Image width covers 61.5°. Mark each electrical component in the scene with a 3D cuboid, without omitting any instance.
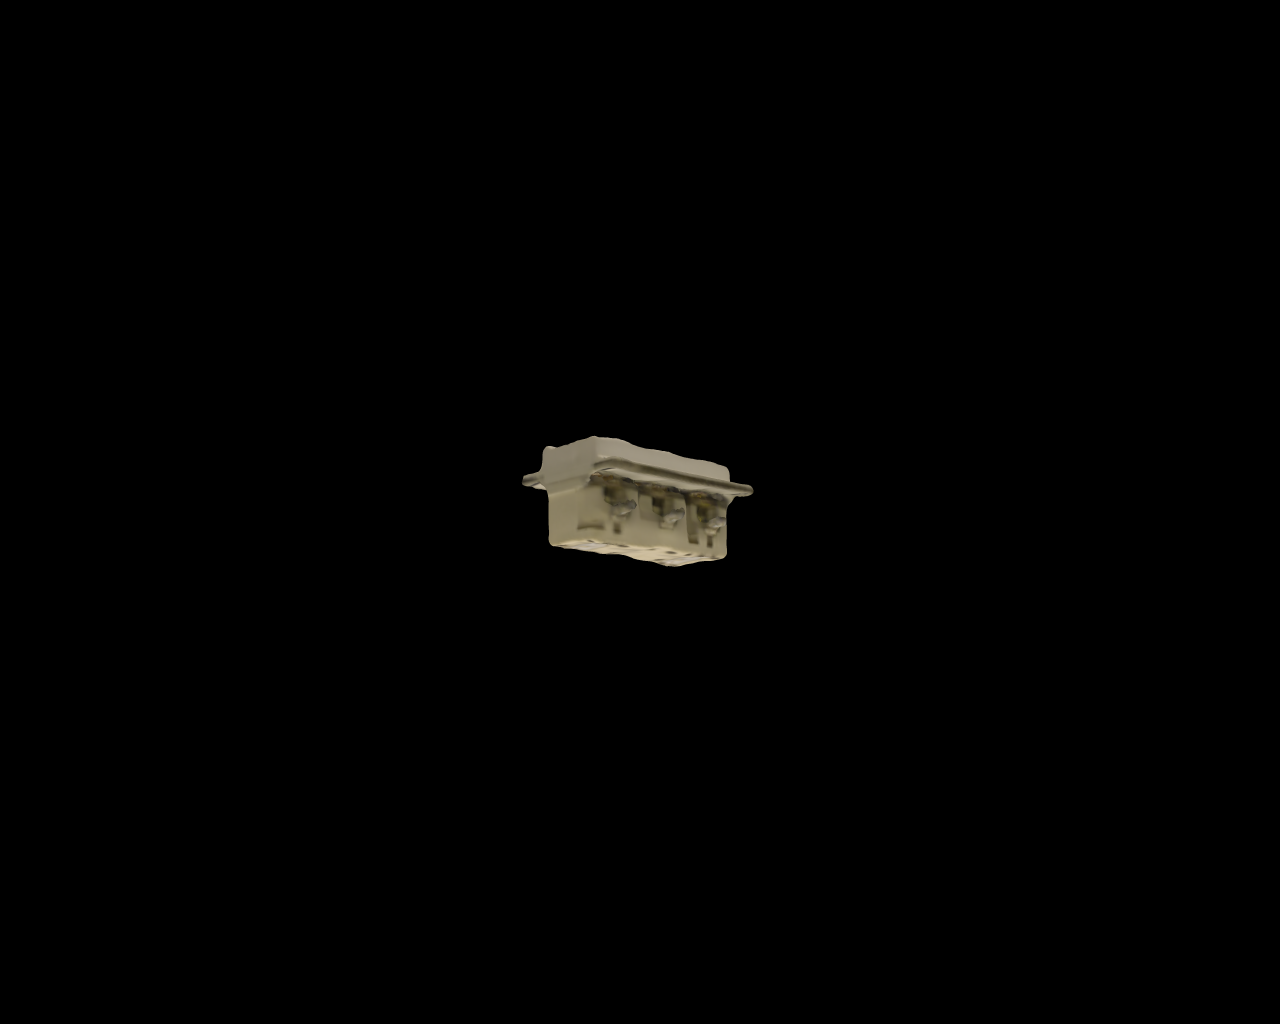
[{"bbox_3d":[0.001,-0.003,0.650,0.078,0.063,0.121,-10,-14,42],"label":"electrical component"}]
